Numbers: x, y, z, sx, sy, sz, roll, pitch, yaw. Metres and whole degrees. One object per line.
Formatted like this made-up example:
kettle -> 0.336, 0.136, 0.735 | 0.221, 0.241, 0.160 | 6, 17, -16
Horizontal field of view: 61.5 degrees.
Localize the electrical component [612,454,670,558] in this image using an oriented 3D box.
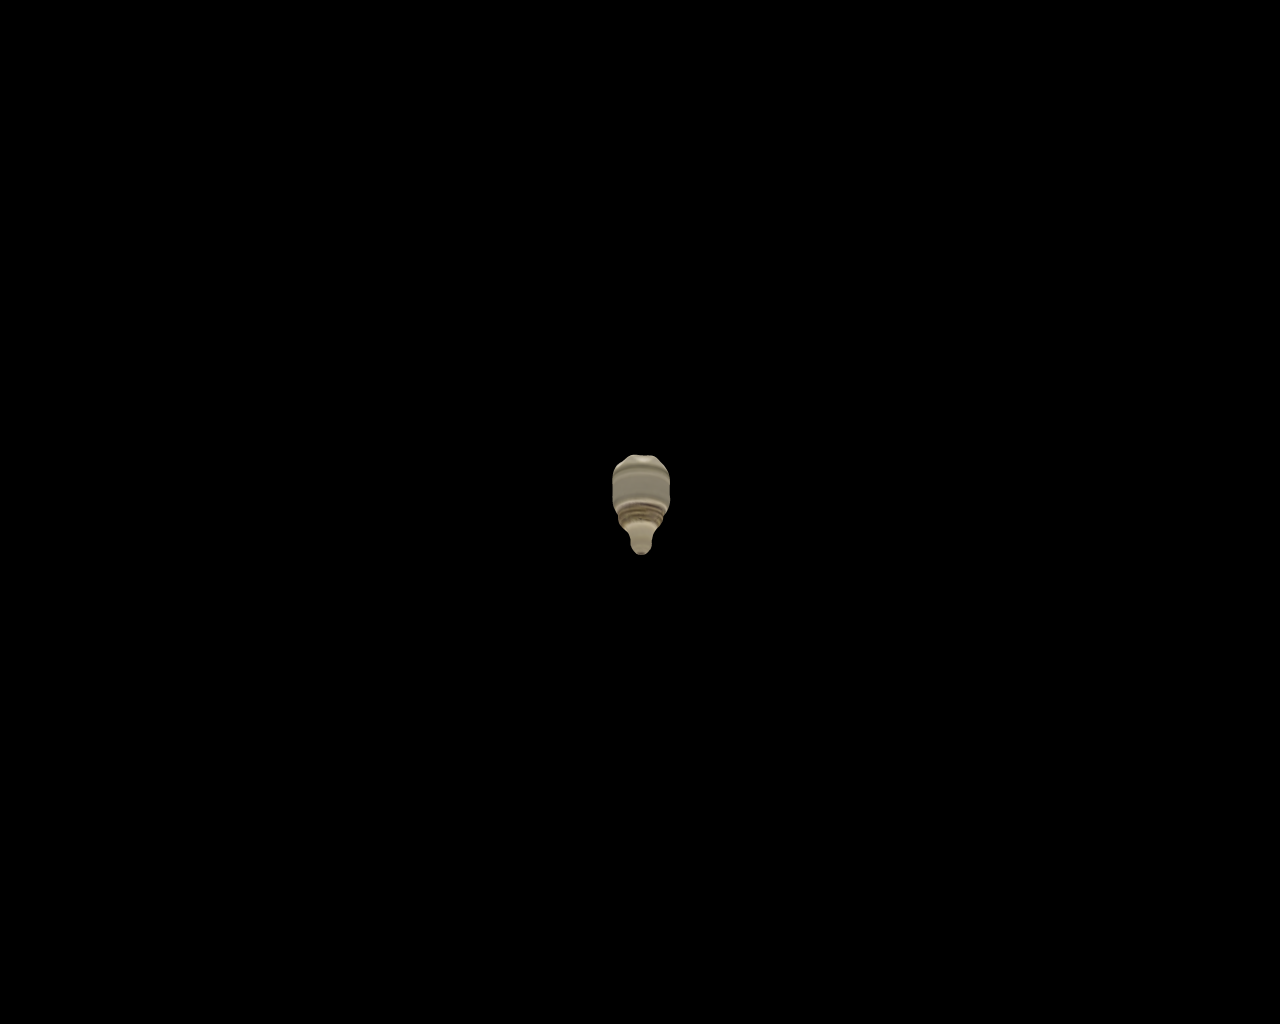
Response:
electrical component -> 0.001, -0.003, 0.650 | 0.035, 0.061, 0.035 | 0, -24, 0
